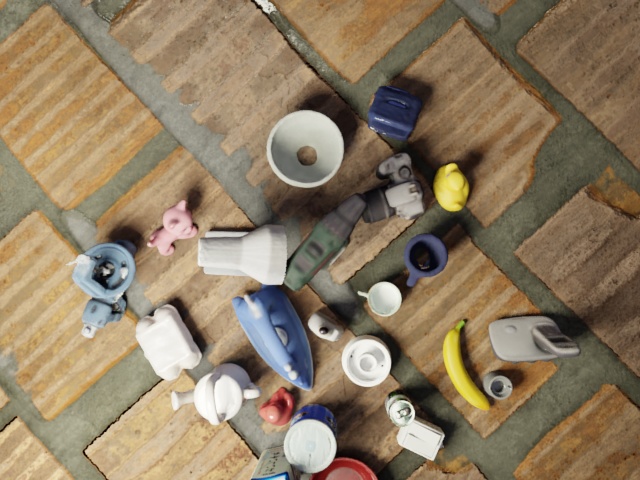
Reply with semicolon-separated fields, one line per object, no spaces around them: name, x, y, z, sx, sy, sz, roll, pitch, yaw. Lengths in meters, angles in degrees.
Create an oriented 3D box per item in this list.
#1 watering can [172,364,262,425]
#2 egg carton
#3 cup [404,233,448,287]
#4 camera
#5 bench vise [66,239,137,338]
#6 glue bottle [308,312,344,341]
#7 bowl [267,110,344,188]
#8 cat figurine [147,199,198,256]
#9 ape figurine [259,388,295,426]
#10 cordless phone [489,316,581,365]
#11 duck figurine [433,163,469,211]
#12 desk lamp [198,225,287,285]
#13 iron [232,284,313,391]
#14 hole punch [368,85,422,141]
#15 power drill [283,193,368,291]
watering can;-0.211;0.320;1.165;0.173;0.194;0.101;-27;86;0
egg carton;-0.328;0.222;1.237;0.107;0.069;0.150;-32;86;0
cup;0.214;0.046;1.217;0.091;0.095;0.118;27;88;4
camera;0.145;-0.101;1.225;0.137;0.101;0.143;-19;86;1
bench vise;-0.445;0.098;1.173;0.121;0.220;0.207;-2;86;2
glue bottle;0.011;0.182;1.177;0.078;0.173;0.037;28;88;4
bowl;-0.030;-0.193;1.250;0.167;0.075;0.167;0;87;2
cat figurine;-0.317;-0.026;1.228;0.128;0.118;0.067;-40;86;-1
ape figurine;-0.092;0.360;1.210;0.078;0.092;0.076;-10;86;2
cordless phone;0.430;0.208;1.155;0.147;0.185;0.094;-8;86;2
duck figurine;0.286;-0.116;1.229;0.077;0.086;0.104;-9;86;2
desk lamp;-0.158;0.030;1.171;0.203;0.213;0.118;1;86;2
iron;-0.087;0.212;1.194;0.118;0.141;0.258;-31;86;0
hole punch;0.160;-0.282;1.240;0.108;0.091;0.101;19;87;3
power drill;0.011;0.004;1.170;0.075;0.208;0.230;41;89;4
